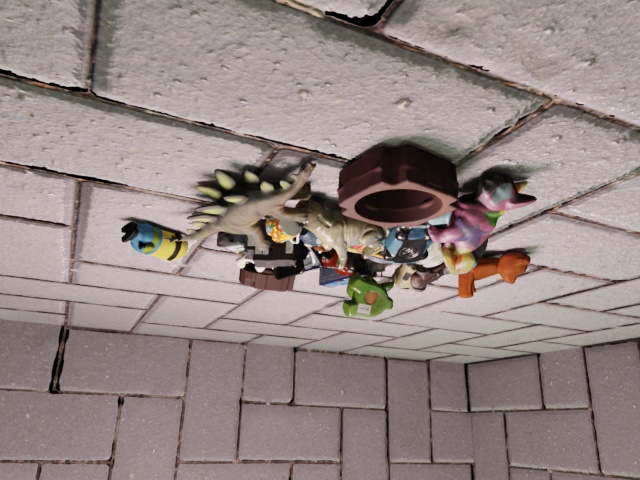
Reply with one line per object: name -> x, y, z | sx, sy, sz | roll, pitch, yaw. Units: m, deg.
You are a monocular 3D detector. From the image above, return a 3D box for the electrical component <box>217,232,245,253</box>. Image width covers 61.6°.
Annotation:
electrical component -> -0.206, -0.001, 1.415 | 0.119, 0.048, 0.074 | -11, 157, 30

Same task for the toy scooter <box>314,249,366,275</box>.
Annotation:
toy scooter -> 0.031, 0.058, 1.523 | 0.184, 0.075, 0.135 | 17, 159, -34

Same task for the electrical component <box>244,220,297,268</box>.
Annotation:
electrical component -> -0.121, 0.009, 1.338 | 0.134, 0.115, 0.058 | 2, 157, 5

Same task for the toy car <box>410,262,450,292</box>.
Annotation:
toy car -> 0.330, 0.075, 1.448 | 0.202, 0.053, 0.089 | -23, 140, -21

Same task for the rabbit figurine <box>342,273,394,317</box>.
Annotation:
rabbit figurine -> 0.137, 0.147, 1.547 | 0.159, 0.121, 0.170 | 2, -173, -10

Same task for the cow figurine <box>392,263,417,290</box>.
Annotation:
cow figurine -> 0.264, 0.073, 1.517 | 0.127, 0.085, 0.194 | -2, 149, -22

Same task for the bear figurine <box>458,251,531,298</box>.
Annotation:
bear figurine -> 0.495, 0.096, 1.521 | 0.196, 0.131, 0.120 | 0, -176, 18

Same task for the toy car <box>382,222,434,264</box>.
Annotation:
toy car -> 0.202, -0.016, 1.255 | 0.109, 0.103, 0.161 | -3, 146, -7

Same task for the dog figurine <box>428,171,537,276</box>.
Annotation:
dog figurine -> 0.336, -0.040, 1.103 | 0.219, 0.108, 0.191 | -24, 116, 21

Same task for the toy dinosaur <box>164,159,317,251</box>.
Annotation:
toy dinosaur -> -0.177, -0.063, 1.170 | 0.198, 0.105, 0.471 | 24, 142, -32

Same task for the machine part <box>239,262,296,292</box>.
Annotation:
machine part -> -0.161, 0.112, 1.621 | 0.179, 0.056, 0.179 | 10, -174, -1

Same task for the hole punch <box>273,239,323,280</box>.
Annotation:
hole punch -> -0.064, 0.039, 1.428 | 0.142, 0.115, 0.092 | -18, 170, 41

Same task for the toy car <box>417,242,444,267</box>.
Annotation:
toy car -> 0.310, 0.006, 1.306 | 0.073, 0.056, 0.202 | 35, 127, -29

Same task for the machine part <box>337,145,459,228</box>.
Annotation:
machine part -> 0.151, -0.101, 1.051 | 0.201, 0.087, 0.201 | 14, 155, -32

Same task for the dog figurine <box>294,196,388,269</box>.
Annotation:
dog figurine -> 0.050, -0.046, 1.220 | 0.172, 0.121, 0.190 | -35, 134, 4

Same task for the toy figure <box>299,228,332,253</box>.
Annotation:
toy figure -> -0.005, -0.003, 1.360 | 0.064, 0.058, 0.154 | -43, 146, 9

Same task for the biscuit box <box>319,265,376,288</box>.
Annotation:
biscuit box -> 0.082, 0.098, 1.647 | 0.059, 0.063, 0.203 | 17, 156, -39

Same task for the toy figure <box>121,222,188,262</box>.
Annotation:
toy figure -> -0.428, 0.005, 1.406 | 0.089, 0.082, 0.180 | -8, 156, 31

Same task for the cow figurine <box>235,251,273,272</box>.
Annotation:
cow figurine -> -0.150, 0.046, 1.521 | 0.167, 0.068, 0.098 | 15, 150, -36
